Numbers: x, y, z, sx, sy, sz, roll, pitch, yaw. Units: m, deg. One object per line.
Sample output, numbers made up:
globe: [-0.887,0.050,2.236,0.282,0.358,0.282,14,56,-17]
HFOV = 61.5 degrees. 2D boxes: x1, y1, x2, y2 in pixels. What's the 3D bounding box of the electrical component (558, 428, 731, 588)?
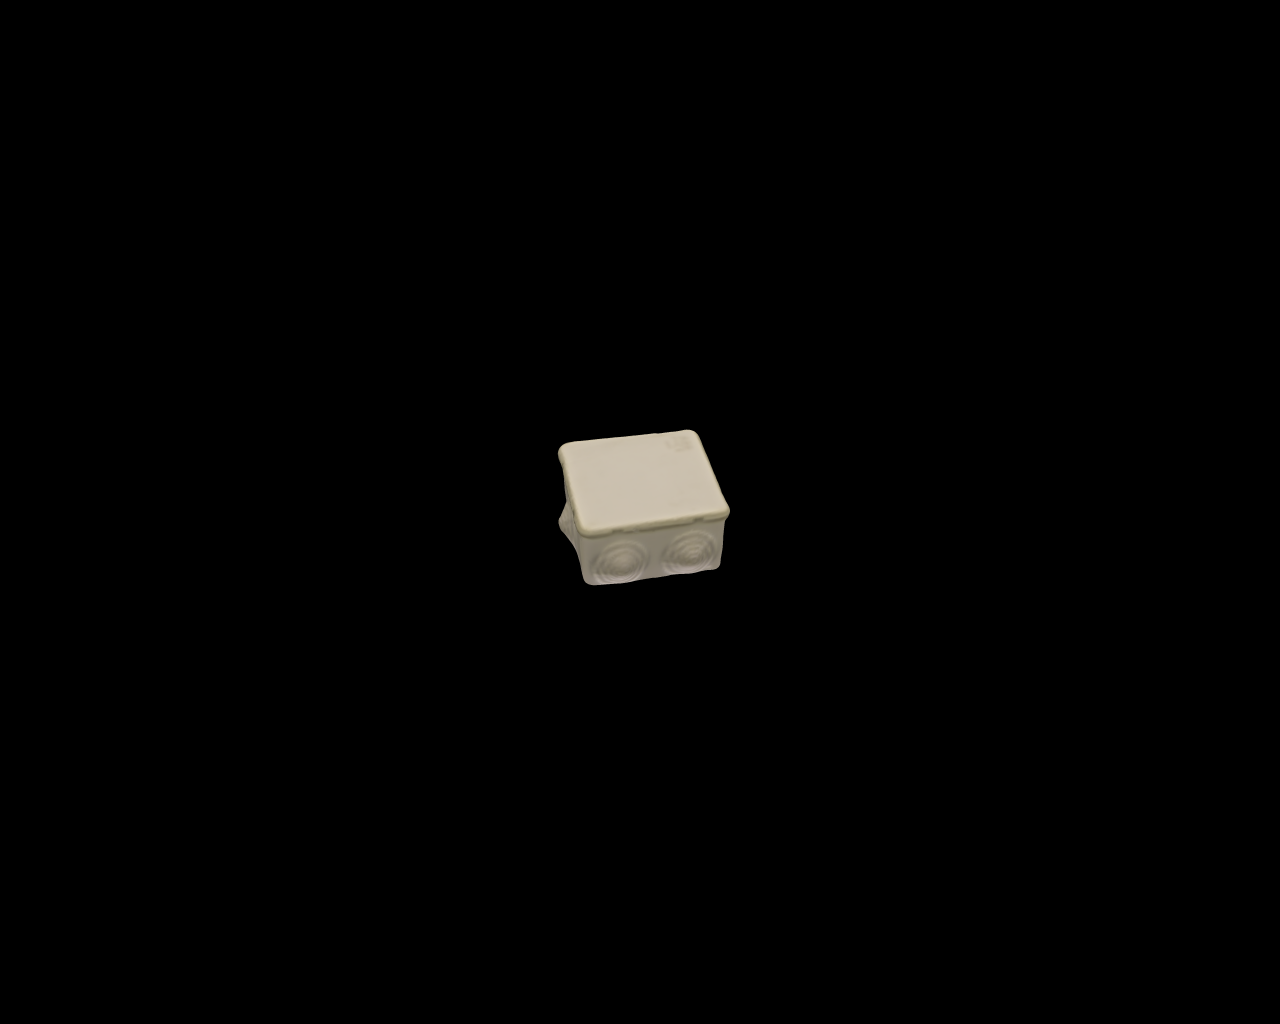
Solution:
electrical component: [0.001,-0.003,0.650,0.100,0.048,0.100,-7,39,-9]
